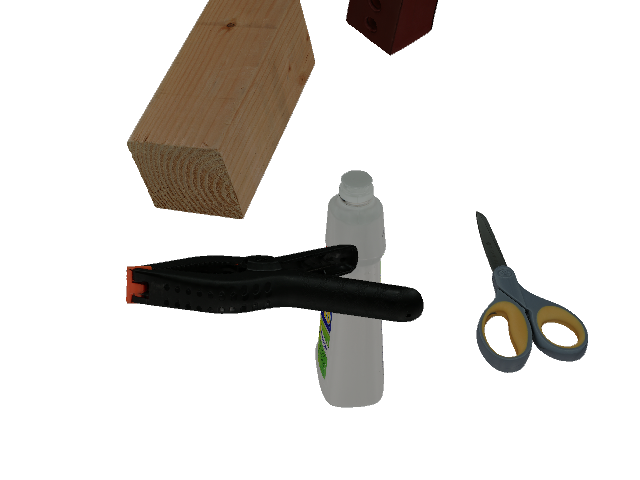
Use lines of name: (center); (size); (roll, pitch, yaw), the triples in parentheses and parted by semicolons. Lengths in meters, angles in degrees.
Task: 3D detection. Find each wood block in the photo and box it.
wood block: (-0.085, -0.129, 0.976); (0.091, 0.206, 0.090); (8, -37, 20)

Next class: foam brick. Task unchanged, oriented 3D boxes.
foam brick: (0.059, -0.195, 0.831); (0.051, 0.053, 0.078); (-37, -24, -28)

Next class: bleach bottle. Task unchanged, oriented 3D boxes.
bleach bottle: (0.031, 0.040, 1.024); (0.068, 0.251, 0.102); (-3, 37, -5)

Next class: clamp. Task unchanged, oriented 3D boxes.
clamp: (-0.036, 0.033, 0.796); (0.209, 0.036, 0.165); (-2, 12, -23)

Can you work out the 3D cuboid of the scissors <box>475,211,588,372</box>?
scissors: (0.173, 0.039, 0.894); (0.096, 0.016, 0.201); (7, 38, 7)
